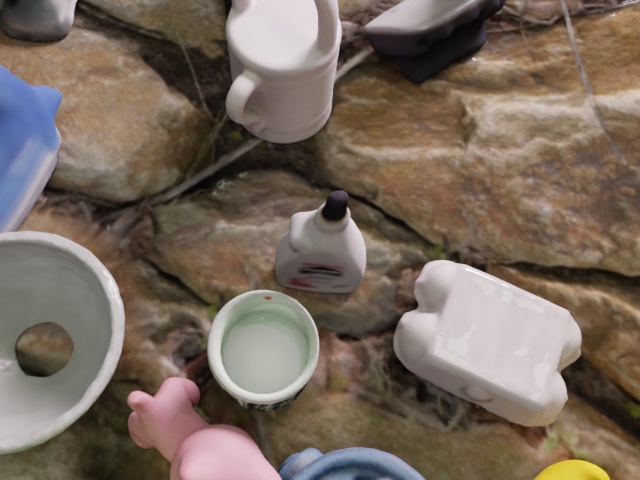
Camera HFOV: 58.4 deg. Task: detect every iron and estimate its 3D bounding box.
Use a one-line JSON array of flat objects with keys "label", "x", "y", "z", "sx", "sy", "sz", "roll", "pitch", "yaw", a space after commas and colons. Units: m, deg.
[{"label": "iron", "x": -0.319, "y": -0.052, "z": 0.459, "sx": 0.118, "sy": 0.141, "sz": 0.258, "roll": 17, "pitch": 69, "yaw": 2}]

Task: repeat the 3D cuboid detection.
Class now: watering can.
[{"label": "watering can", "x": -0.030, "y": -0.183, "z": 0.506, "sx": 0.101, "sy": 0.194, "sz": 0.173, "roll": 9, "pitch": 69, "yaw": -1}]

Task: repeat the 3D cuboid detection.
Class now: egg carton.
[{"label": "egg carton", "x": 0.141, "y": 0.087, "z": 0.485, "sx": 0.150, "sy": 0.069, "sz": 0.107, "roll": 23, "pitch": 69, "yaw": 4}]

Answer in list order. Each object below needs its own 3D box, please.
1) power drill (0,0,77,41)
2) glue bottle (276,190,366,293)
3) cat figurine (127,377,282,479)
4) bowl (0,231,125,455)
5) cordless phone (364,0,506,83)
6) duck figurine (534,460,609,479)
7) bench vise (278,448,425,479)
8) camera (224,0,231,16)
[{"label": "power drill", "x": -0.289, "y": -0.286, "z": 0.515, "sx": 0.075, "sy": 0.208, "sz": 0.229, "roll": 3, "pitch": 69, "yaw": -3}, {"label": "glue bottle", "x": 0.004, "y": 0.002, "z": 0.450, "sx": 0.078, "sy": 0.173, "sz": 0.037, "roll": 2, "pitch": 69, "yaw": -4}, {"label": "cat figurine", "x": -0.090, "y": 0.152, "z": 0.415, "sx": 0.127, "sy": 0.118, "sz": 0.067, "roll": 39, "pitch": 71, "yaw": 10}, {"label": "bowl", "x": -0.231, "y": 0.082, "z": 0.452, "sx": 0.167, "sy": 0.075, "sz": 0.167, "roll": 2, "pitch": 69, "yaw": -4}, {"label": "cordless phone", "x": 0.126, "y": -0.257, "z": 0.552, "sx": 0.148, "sy": 0.185, "sz": 0.094, "roll": -38, "pitch": 76, "yaw": -17}, {"label": "duck figurine", "x": 0.198, "y": 0.219, "z": 0.431, "sx": 0.077, "sy": 0.086, "sz": 0.105, "roll": 30, "pitch": 70, "yaw": 7}, {"label": "bench vise", "x": 0.058, "y": 0.209, "z": 0.351, "sx": 0.207, "sy": 0.220, "sz": 0.121, "roll": 29, "pitch": 70, "yaw": 6}, {"label": "camera", "x": -0.067, "y": -0.304, "z": 0.599, "sx": 0.136, "sy": 0.101, "sz": 0.143, "roll": 43, "pitch": 72, "yaw": 11}]
